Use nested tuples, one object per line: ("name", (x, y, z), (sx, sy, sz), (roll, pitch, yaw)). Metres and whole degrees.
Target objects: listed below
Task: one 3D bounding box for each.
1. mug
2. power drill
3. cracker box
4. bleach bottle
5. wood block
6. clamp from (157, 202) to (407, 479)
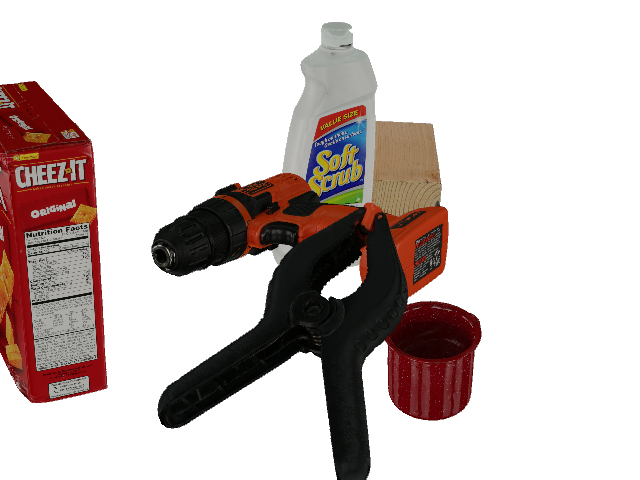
("mug", (0.114, 0.113, 1.035), (0.093, 0.081, 0.117), (26, 43, 35))
("power drill", (-0.011, -0.002, 0.815), (0.188, 0.057, 0.184), (14, 25, 29))
("cracker box", (-0.233, -0.001, 0.858), (0.072, 0.214, 0.164), (-11, 28, -26))
("bleach bottle", (0.004, -0.094, 1.078), (0.102, 0.251, 0.068), (-5, 28, -13))
("wood block", (0.116, -0.087, 1.505), (0.091, 0.090, 0.206), (3, 29, 0))
("clamp", (0.005, 0.055, 0.577), (0.120, 0.171, 0.039), (27, -26, 22))
